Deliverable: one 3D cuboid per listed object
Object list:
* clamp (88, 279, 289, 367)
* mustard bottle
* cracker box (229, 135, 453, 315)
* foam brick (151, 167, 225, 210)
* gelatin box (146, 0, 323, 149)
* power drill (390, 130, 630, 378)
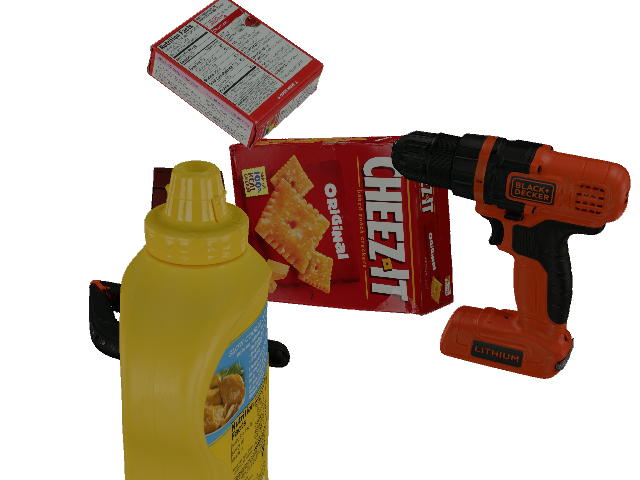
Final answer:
[{"bbox_3d":[-0.143,0.093,1.011,0.164,0.036,0.210,-20,41,-34],"label":"clamp"},{"bbox_3d":[-0.051,0.059,0.448,0.058,0.192,0.096,9,25,14],"label":"mustard bottle"},{"bbox_3d":[0.017,-0.018,1.045,0.214,0.164,0.071,3,13,35],"label":"cracker box"},{"bbox_3d":[-0.145,-0.045,1.163,0.078,0.051,0.053,2,28,-8],"label":"foam brick"},{"bbox_3d":[-0.055,-0.110,0.690,0.089,0.073,0.030,36,-35,11],"label":"gelatin box"},{"bbox_3d":[0.139,0.009,0.845,0.185,0.188,0.057,13,30,21],"label":"power drill"}]
